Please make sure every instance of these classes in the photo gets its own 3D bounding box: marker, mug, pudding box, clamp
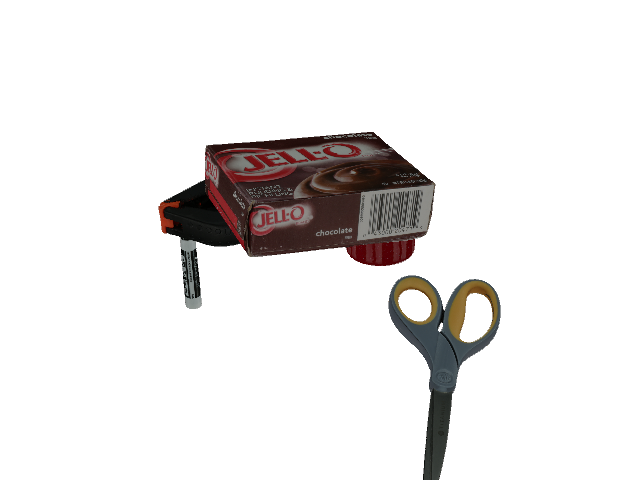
[{"bbox_3d":[-0.147,0.023,1.197,0.020,0.121,0.020,-1,32,0],"label":"marker"},{"bbox_3d":[0.077,-0.027,1.257,0.093,0.081,0.117,17,33,33],"label":"mug"},{"bbox_3d":[-0.003,-0.030,0.624,0.113,0.039,0.090,-5,27,-21],"label":"pudding box"},{"bbox_3d":[-0.050,-0.035,0.918,0.171,0.039,0.120,1,32,-1],"label":"clamp"}]

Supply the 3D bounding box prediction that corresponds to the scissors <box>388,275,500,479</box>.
[{"bbox_3d":[0.074,0.092,0.787,0.096,0.016,0.201,22,46,14],"label":"scissors"}]
